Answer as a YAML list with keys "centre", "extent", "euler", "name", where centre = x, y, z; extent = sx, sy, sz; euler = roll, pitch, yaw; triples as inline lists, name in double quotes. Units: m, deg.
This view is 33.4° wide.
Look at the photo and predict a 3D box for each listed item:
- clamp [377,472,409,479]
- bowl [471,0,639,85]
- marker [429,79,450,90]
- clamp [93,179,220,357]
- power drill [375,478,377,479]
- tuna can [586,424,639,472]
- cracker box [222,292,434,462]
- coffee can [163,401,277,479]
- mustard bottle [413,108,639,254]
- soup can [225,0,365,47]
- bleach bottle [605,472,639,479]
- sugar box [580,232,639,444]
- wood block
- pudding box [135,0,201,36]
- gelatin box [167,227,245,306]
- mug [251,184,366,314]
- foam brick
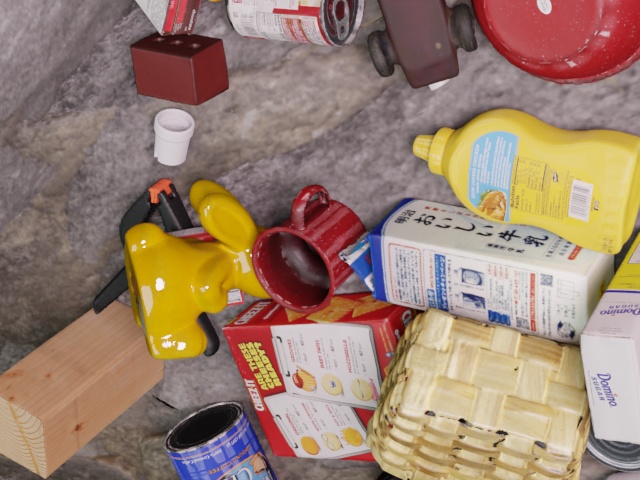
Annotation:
- centre: [0.083, 0.248, 1.056]
  extent: [0.120, 0.171, 0.039]
  euler: [-30, 99, 33]
  name: "clamp"
- centre: [0.175, -0.185, 0.800]
  extent: [0.162, 0.055, 0.162]
  euler: [18, 126, 26]
  name: "bowl"
- centre: [0.071, -0.182, 0.899]
  extent: [0.020, 0.020, 0.121]
  euler: [-25, 100, 42]
  name: "marker"
- centre: [-0.191, 0.026, 1.197]
  extent: [0.165, 0.036, 0.210]
  euler: [12, 122, 20]
  name: "clamp"
- centre: [0.050, 0.325, 1.110]
  extent: [0.057, 0.187, 0.184]
  euler: [-25, 102, 44]
  name: "power drill"
- centre: [0.273, 0.165, 0.957]
  extent: [0.086, 0.033, 0.086]
  euler: [18, 125, 26]
  name: "tuna can"
- centre: [0.022, 0.140, 1.096]
  extent: [0.214, 0.072, 0.164]
  euler: [-6, 111, 39]
  name: "cracker box"
- centre: [-0.108, 0.275, 1.249]
  extent: [0.103, 0.102, 0.140]
  euler: [-11, 110, 39]
  name: "coffee can"
- centre: [0.165, -0.057, 0.881]
  extent: [0.192, 0.058, 0.096]
  euler: [17, 125, 26]
  name: "mustard bottle"
- centre: [-0.022, -0.204, 0.919]
  extent: [0.102, 0.068, 0.068]
  euler: [12, 123, 30]
  name: "soup can"
- centre: [0.371, 0.234, 0.912]
  extent: [0.251, 0.068, 0.102]
  euler: [-19, 106, 39]
  name: "bleach bottle"
- centre: [0.248, 0.067, 0.817]
  extent: [0.048, 0.176, 0.093]
  euler: [3, 118, 35]
  name: "sugar box"
- centre: [-0.278, 0.165, 1.232]
  extent: [0.090, 0.205, 0.091]
  euler: [22, 127, 23]
  name: "wood block"
- centre: [-0.143, -0.253, 0.968]
  extent: [0.114, 0.039, 0.090]
  euler: [52, 137, 31]
  name: "pudding box"
- centre: [-0.124, 0.030, 1.141]
  extent: [0.073, 0.030, 0.089]
  euler: [-10, 115, 5]
  name: "gelatin box"
- centre: [-0.007, 0.001, 1.023]
  extent: [0.093, 0.081, 0.117]
  euler: [12, 123, 30]
  name: "mug"
- centre: [-0.136, -0.167, 1.033]
  extent: [0.078, 0.052, 0.051]
  euler: [14, 124, 28]
  name: "foam brick"
